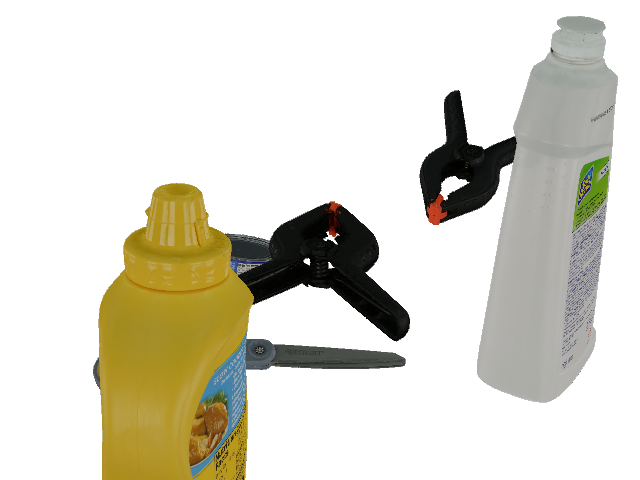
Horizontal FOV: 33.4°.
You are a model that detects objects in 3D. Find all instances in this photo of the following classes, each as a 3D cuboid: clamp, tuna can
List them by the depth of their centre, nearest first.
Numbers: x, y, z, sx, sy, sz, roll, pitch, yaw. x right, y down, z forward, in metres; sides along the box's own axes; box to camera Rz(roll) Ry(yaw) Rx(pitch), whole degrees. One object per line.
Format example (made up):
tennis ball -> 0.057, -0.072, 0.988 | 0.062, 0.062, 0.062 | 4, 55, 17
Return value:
clamp -> 0.008, 0.023, 0.889 | 0.165, 0.036, 0.209 | 9, 26, 13
clamp -> 0.146, -0.088, 1.089 | 0.120, 0.039, 0.171 | 28, 55, 29
tuna can -> -0.083, 0.021, 1.125 | 0.086, 0.034, 0.086 | 8, 16, -2

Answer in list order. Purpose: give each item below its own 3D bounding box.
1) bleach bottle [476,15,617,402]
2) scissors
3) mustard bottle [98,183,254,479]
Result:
bleach bottle -> 0.153, -0.022, 0.689 | 0.068, 0.251, 0.102 | 18, 35, 25
scissors -> -0.052, 0.062, 0.715 | 0.201, 0.096, 0.016 | -9, -38, -11
mustard bottle -> -0.058, 0.069, 0.434 | 0.058, 0.192, 0.096 | 8, 23, 11
